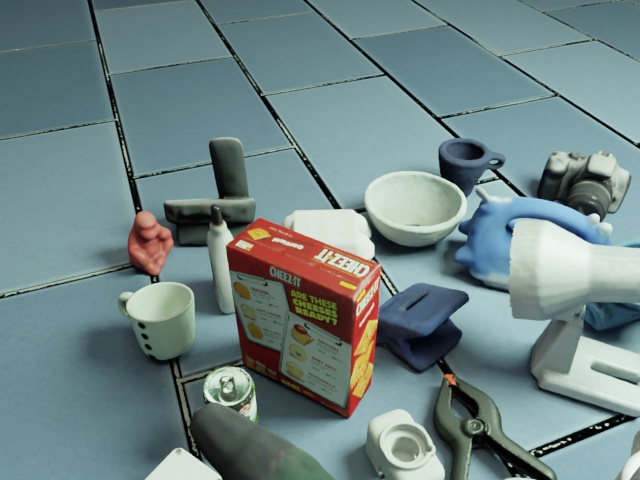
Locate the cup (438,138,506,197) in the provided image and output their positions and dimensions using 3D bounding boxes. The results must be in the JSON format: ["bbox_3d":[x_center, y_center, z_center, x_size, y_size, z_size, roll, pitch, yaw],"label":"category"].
[{"bbox_3d":[0.267,-0.123,1.031,0.117,0.095,0.091,5,41,6],"label":"cup"}]

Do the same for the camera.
[{"bbox_3d":[0.452,-0.090,0.990,0.142,0.101,0.137,20,44,22],"label":"camera"}]

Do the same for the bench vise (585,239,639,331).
[{"bbox_3d":[0.466,0.018,0.770,0.208,0.220,0.121,-22,45,-24],"label":"bench vise"}]

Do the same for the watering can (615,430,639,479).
[{"bbox_3d":[0.323,0.249,0.516,0.101,0.194,0.172,-9,41,-10],"label":"watering can"}]

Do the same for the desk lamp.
[{"bbox_3d":[0.317,0.084,0.695,0.202,0.214,0.118,15,43,17],"label":"desk lamp"}]

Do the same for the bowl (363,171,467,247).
[{"bbox_3d":[0.154,-0.040,0.949,0.167,0.075,0.167,0,40,0],"label":"bowl"}]

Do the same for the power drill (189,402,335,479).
[{"bbox_3d":[-0.016,0.259,0.491,0.228,0.208,0.076,25,46,27],"label":"power drill"}]

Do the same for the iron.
[{"bbox_3d":[0.337,-0.003,0.854,0.258,0.141,0.119,10,41,11],"label":"iron"}]

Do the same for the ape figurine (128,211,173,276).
[{"bbox_3d":[-0.267,-0.003,0.889,0.078,0.092,0.076,-30,48,-30],"label":"ape figurine"}]

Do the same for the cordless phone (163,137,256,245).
[{"bbox_3d":[-0.179,-0.086,0.915,0.147,0.185,0.094,-4,40,-5],"label":"cordless phone"}]

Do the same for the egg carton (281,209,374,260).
[{"bbox_3d":[0.008,0.003,0.901,0.150,0.069,0.107,-2,40,-3],"label":"egg carton"}]

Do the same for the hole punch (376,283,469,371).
[{"bbox_3d":[0.131,0.102,0.768,0.109,0.091,0.100,-32,50,-32],"label":"hole punch"}]

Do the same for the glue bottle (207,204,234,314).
[{"bbox_3d":[-0.136,0.020,0.800,0.037,0.173,0.078,-15,42,-17],"label":"glue bottle"}]
